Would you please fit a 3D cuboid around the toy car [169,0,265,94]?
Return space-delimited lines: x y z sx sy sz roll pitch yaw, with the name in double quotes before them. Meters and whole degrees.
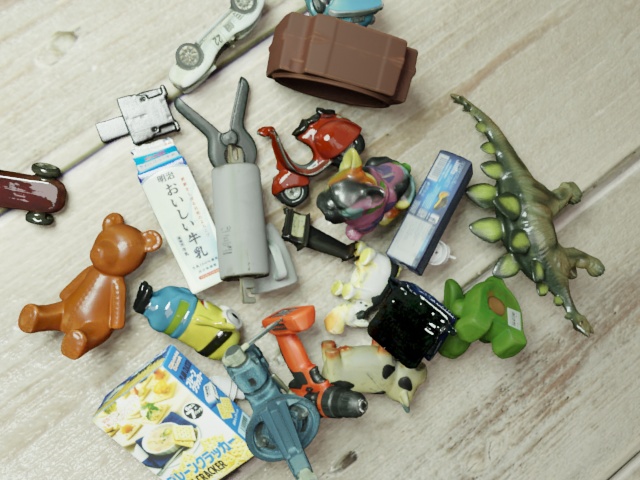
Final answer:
"toy car" -0.153 -0.306 0.820 0.056 0.073 0.202 44 85 -13

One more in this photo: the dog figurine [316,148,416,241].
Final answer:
"dog figurine" 0.078 -0.081 0.826 0.191 0.219 0.108 -31 82 -8

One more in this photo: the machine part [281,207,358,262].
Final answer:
"machine part" -0.002 -0.003 0.901 0.139 0.084 0.039 22 129 -22

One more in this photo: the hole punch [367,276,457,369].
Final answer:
"hole punch" 0.161 0.141 0.910 0.115 0.142 0.092 -57 151 14

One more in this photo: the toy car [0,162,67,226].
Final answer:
"toy car" -0.476 -0.077 0.775 0.202 0.053 0.089 7 106 -20

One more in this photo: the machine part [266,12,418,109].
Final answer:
"machine part" 0.027 -0.260 0.807 0.201 0.201 0.087 11 97 -16

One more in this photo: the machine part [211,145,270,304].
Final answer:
"machine part" -0.121 -0.026 0.808 0.079 0.079 0.243 -3 80 -15

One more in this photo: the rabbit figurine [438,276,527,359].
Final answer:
"rabbit figurine" 0.260 0.142 0.961 0.121 0.170 0.159 18 51 -19

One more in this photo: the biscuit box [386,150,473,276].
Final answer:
"biscuit box" 0.183 -0.045 0.888 0.059 0.062 0.202 27 84 24

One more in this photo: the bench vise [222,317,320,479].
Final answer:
"bench vise" -0.065 0.264 0.808 0.129 0.241 0.223 -22 118 -13

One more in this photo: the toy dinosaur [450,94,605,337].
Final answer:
"toy dinosaur" 0.359 -0.052 0.941 0.198 0.105 0.471 -11 75 -29

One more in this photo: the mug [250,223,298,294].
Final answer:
"mug" -0.086 0.027 0.869 0.081 0.109 0.107 -18 89 -15

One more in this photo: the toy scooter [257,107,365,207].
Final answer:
"toy scooter" -0.024 -0.153 0.876 0.184 0.075 0.135 -39 105 -2

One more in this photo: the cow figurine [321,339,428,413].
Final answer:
"cow figurine" 0.098 0.239 0.954 0.195 0.085 0.127 -1 99 -12

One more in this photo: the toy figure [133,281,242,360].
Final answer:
"toy figure" -0.210 0.128 0.860 0.180 0.082 0.089 25 111 -24

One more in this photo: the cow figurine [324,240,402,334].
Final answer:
"cow figurine" 0.074 0.094 0.939 0.098 0.068 0.167 25 92 -27

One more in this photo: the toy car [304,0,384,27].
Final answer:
"toy car" 0.021 -0.367 0.838 0.109 0.102 0.162 -17 57 -22

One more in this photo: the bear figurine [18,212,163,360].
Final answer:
"bear figurine" -0.329 0.059 0.795 0.120 0.132 0.195 28 97 12

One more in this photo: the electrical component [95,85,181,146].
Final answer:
"electrical component" -0.280 -0.183 0.816 0.119 0.048 0.074 -18 101 -14
